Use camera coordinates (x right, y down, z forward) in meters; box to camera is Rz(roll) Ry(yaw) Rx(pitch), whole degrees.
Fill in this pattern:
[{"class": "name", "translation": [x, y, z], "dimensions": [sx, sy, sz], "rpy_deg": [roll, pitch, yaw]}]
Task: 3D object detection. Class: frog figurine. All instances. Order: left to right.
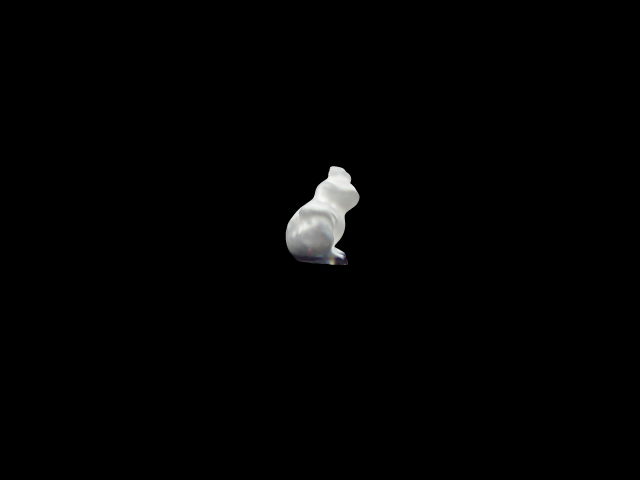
[{"class": "frog figurine", "translation": [0.003, -0.043, 0.850], "dimensions": [0.122, 0.159, 0.137], "rpy_deg": [0, 1, 17]}]
